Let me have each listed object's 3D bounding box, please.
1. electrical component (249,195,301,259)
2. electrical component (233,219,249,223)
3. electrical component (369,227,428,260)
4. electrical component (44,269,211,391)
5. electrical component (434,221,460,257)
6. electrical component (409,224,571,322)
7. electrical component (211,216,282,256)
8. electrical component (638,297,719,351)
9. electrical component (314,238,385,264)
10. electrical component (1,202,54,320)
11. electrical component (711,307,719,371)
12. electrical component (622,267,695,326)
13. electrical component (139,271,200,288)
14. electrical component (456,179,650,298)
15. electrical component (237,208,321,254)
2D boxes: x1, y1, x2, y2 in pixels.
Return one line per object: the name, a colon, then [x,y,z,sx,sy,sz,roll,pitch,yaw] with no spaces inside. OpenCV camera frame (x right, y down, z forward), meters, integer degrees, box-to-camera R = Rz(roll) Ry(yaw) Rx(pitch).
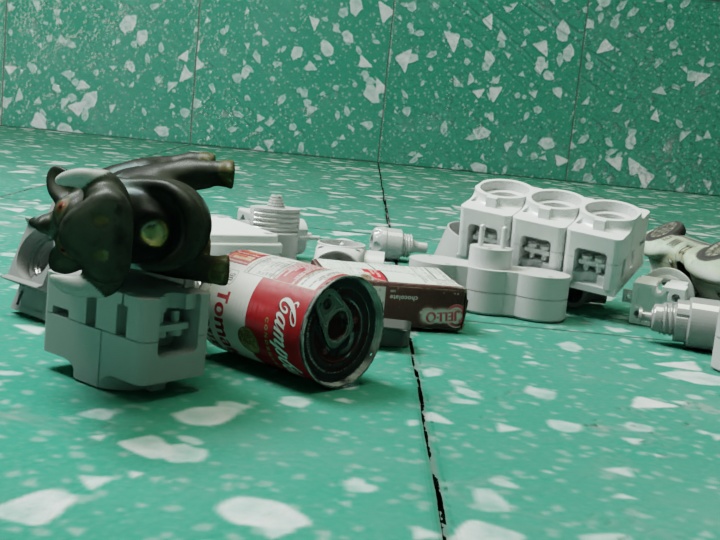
electrical component: [-0.075,-0.024,0.923,0.043,0.081,0.043,6,9,-1]
electrical component: [-0.110,-0.021,0.997,0.077,0.043,0.079,3,10,-13]
electrical component: [0.042,-0.027,1.159,0.061,0.035,0.035,7,9,-9]
electrical component: [-0.133,0.034,0.610,0.089,0.055,0.050,13,12,37]
electrical component: [0.121,-0.008,1.075,0.099,0.064,0.099,16,17,-5]
electrical component: [0.111,-0.002,0.923,0.138,0.073,0.052,7,10,10]
electrical component: [-0.136,-0.010,0.873,0.109,0.056,0.109,0,11,-32]
electrical component: [0.261,0.041,0.852,0.078,0.040,0.040,8,9,14]
electrical component: [0.000,0.000,0.933,0.079,0.044,0.077,6,9,2]
electrical component: [-0.206,-0.002,0.754,0.042,0.081,0.064,13,-10,39]
electrical component: [0.295,0.051,0.755,0.054,0.059,0.095,3,10,-17]
electrical component: [0.266,0.025,0.944,0.066,0.048,0.055,10,18,25]
electrical component: [-0.144,0.020,0.703,0.080,0.051,0.080,6,9,-1]
electrical component: [0.175,-0.035,0.975,0.150,0.061,0.089,14,26,26]
electrical component: [-0.078,-0.034,1.090,0.077,0.047,0.066,0,11,-32]
